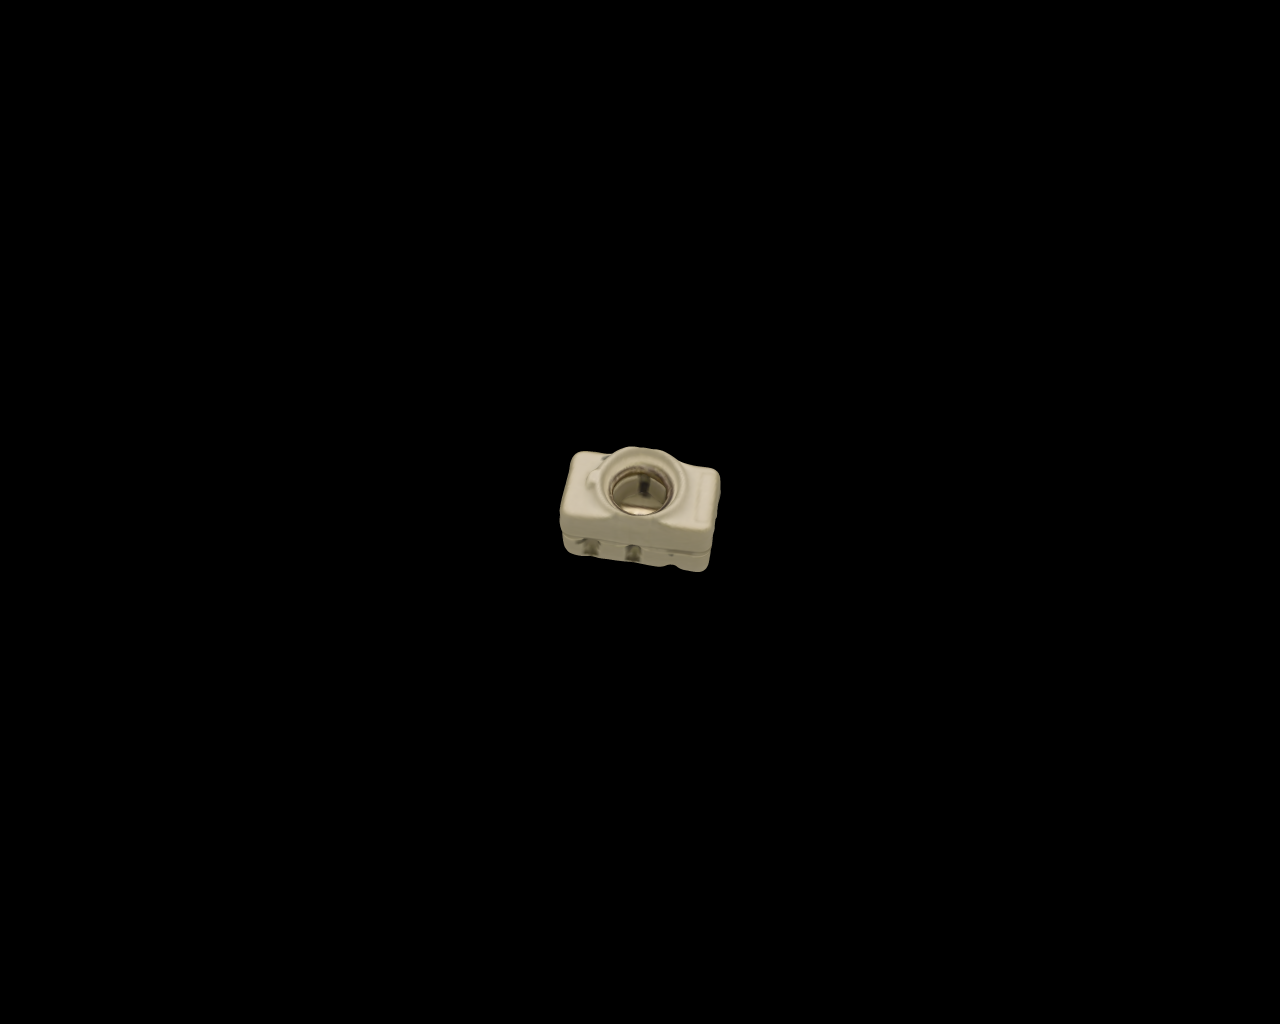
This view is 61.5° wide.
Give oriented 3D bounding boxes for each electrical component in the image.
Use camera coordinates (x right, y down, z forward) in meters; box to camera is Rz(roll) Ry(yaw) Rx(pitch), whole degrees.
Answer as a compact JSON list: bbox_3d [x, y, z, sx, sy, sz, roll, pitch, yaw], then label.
[{"bbox_3d":[0.001,-0.003,0.650,0.089,0.050,0.055,8,-33,5],"label":"electrical component"}]
